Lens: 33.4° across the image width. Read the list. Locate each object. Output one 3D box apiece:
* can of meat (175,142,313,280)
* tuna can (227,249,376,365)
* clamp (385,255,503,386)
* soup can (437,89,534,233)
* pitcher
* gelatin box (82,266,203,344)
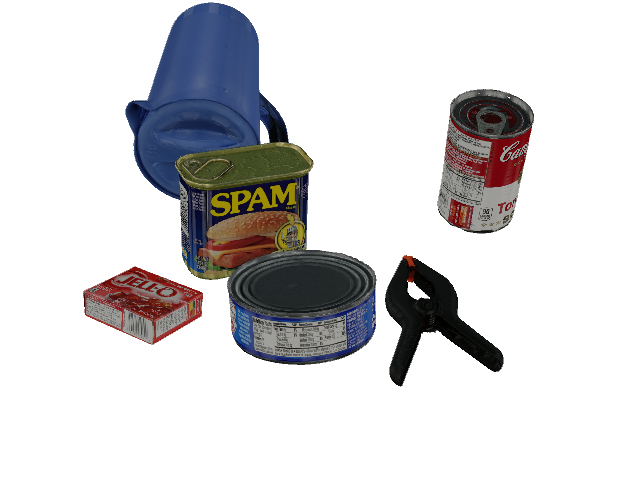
[{"bbox_3d":[-0.059,-0.023,0.824,0.102,0.084,0.057,-10,31,-21],"label":"can of meat"},{"bbox_3d":[-0.010,0.037,0.617,0.086,0.034,0.086,-2,23,1],"label":"tuna can"},{"bbox_3d":[0.126,0.084,1.144,0.120,0.171,0.039,3,-44,-8],"label":"clamp"},{"bbox_3d":[0.135,-0.065,0.890,0.068,0.102,0.068,2,40,-2],"label":"soup can"},{"bbox_3d":[-0.118,-0.159,1.194,0.145,0.149,0.243,-11,39,9],"label":"pitcher"},{"bbox_3d":[-0.169,0.059,1.015,0.089,0.030,0.073,19,28,28],"label":"gelatin box"}]
